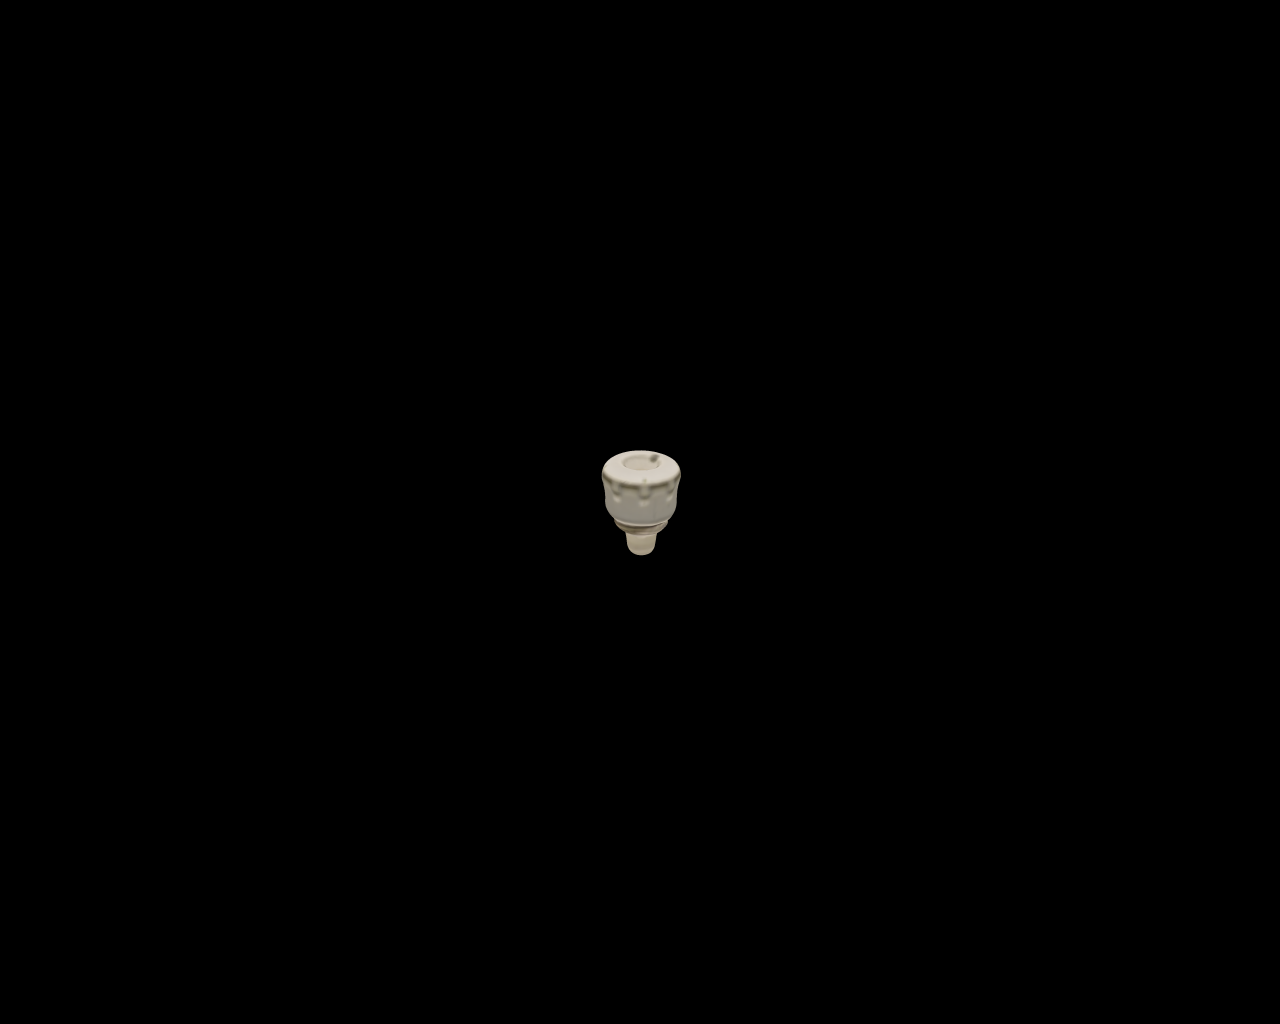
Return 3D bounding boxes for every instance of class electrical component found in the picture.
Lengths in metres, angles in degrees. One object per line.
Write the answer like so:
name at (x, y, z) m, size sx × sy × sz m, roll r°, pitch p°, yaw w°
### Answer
electrical component at (0.001, -0.003, 0.650) m, size 0.048 × 0.062 × 0.048 m, roll 0°, pitch 26°, yaw 0°
